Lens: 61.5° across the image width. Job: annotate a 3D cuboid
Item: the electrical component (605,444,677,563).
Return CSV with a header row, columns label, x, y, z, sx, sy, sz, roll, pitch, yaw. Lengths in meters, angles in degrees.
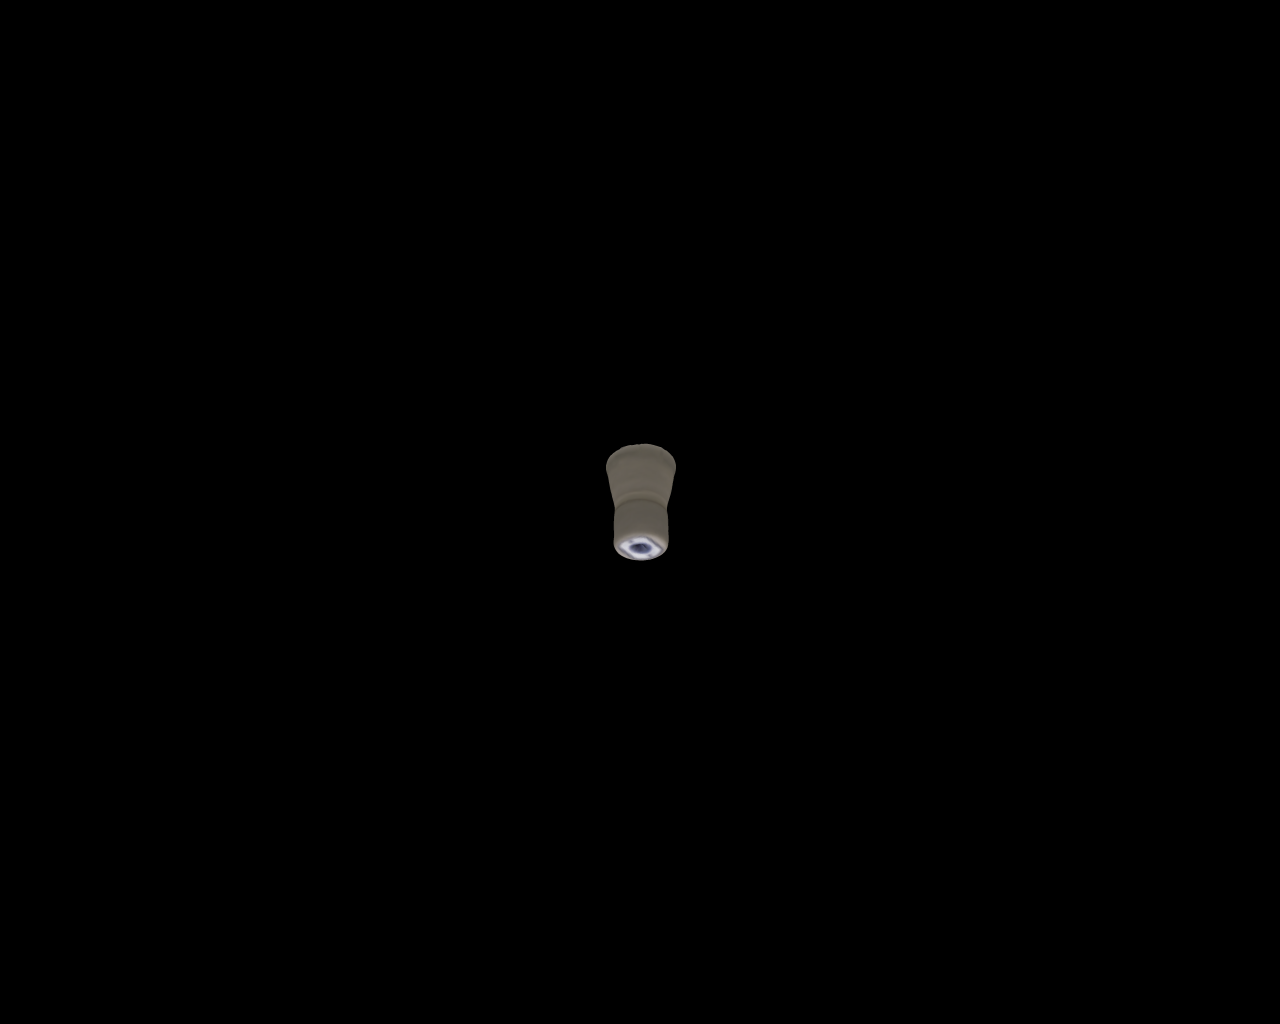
label,x,y,z,sx,sy,sz,roll,pitch,yaw
electrical component,0.001,-0.003,0.650,0.044,0.065,0.044,0,-33,0
